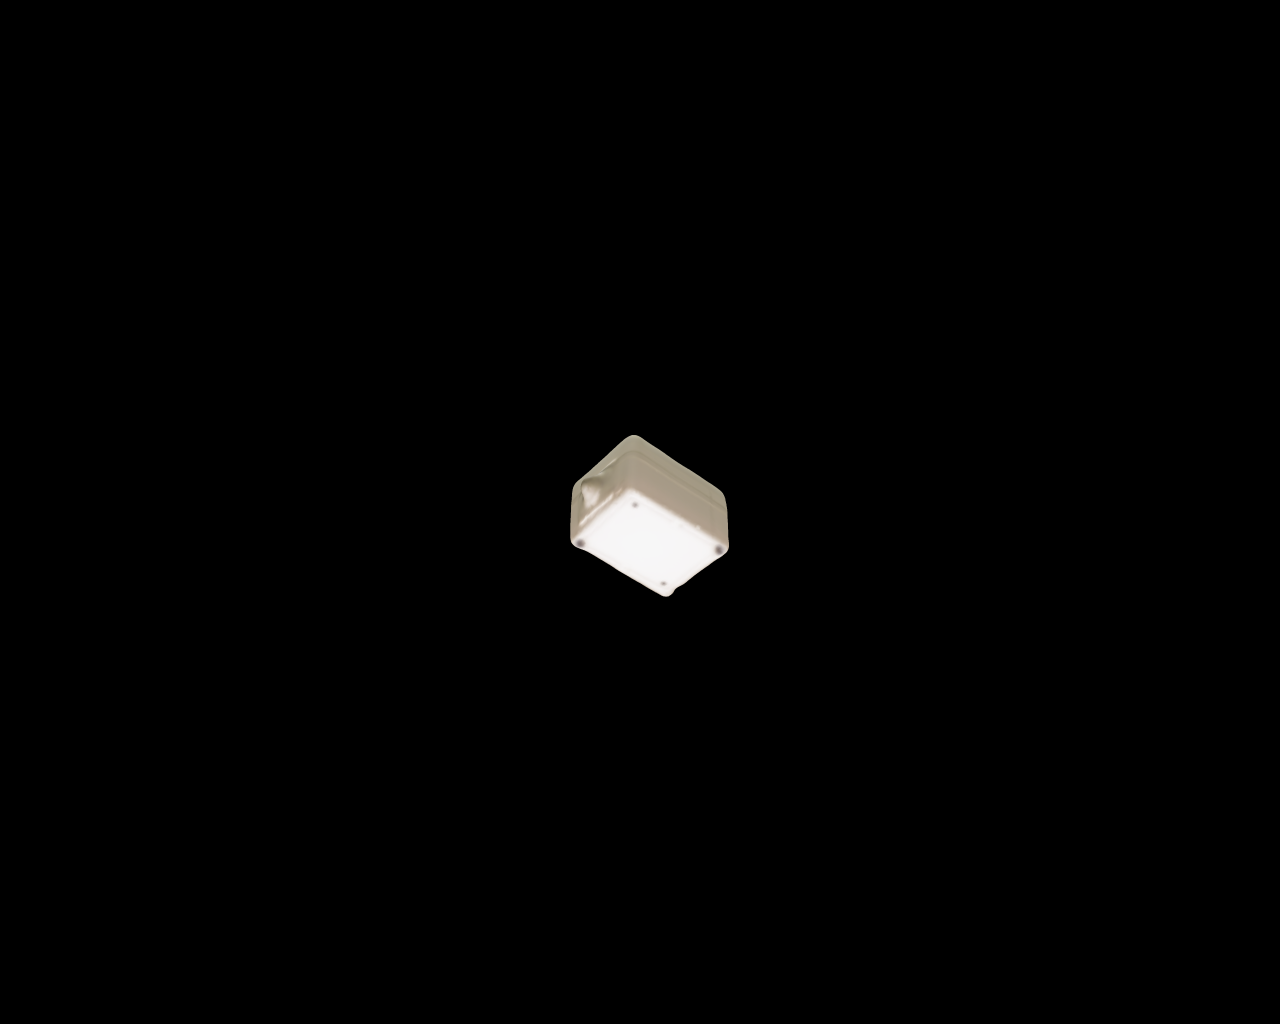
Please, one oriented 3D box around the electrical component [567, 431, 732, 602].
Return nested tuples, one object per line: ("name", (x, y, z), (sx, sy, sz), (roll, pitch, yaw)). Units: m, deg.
("electrical component", (0.001, -0.003, 0.650), (0.096, 0.061, 0.061), (32, -54, -27))
